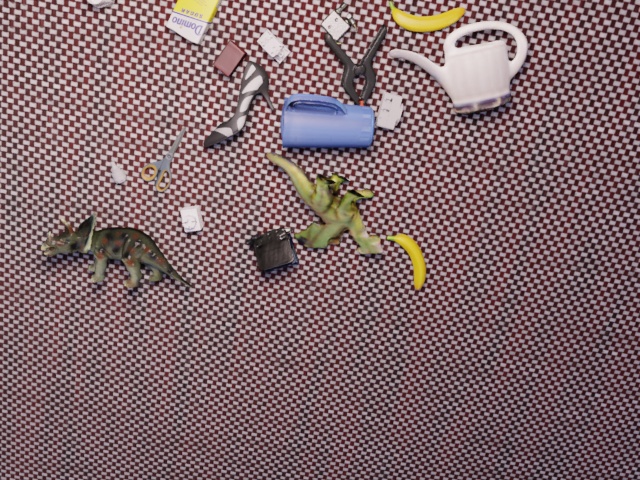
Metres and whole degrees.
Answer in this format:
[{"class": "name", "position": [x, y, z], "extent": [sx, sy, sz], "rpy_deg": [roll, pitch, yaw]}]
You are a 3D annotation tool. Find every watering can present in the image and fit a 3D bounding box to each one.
[{"class": "watering can", "position": [0.363, -0.431, 1.326], "extent": [0.347, 0.221, 0.105], "rpy_deg": [-12, 18, 3]}]

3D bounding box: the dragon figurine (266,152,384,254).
[{"class": "dragon figurine", "position": [0.004, -0.073, 1.450], "extent": [0.410, 0.238, 0.124], "rpy_deg": [23, 25, -5]}]
